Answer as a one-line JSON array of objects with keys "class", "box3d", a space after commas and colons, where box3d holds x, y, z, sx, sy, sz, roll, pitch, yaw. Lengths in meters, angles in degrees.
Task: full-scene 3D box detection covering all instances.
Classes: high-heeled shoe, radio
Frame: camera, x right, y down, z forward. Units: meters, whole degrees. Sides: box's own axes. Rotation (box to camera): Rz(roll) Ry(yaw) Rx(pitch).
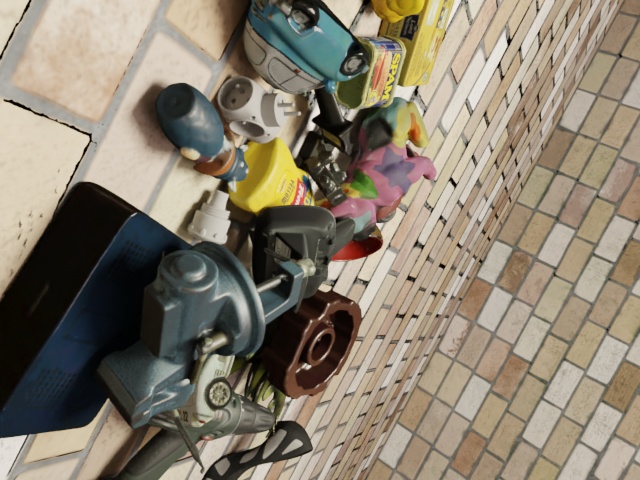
[{"class": "high-heeled shoe", "box3d": [-0.124, 0.449, 1.027, 0.248, 0.145, 0.086, -58, 155, -11]}, {"class": "radio", "box3d": [-0.227, 0.071, 0.522, 0.229, 0.073, 0.131, -58, 156, -4]}]

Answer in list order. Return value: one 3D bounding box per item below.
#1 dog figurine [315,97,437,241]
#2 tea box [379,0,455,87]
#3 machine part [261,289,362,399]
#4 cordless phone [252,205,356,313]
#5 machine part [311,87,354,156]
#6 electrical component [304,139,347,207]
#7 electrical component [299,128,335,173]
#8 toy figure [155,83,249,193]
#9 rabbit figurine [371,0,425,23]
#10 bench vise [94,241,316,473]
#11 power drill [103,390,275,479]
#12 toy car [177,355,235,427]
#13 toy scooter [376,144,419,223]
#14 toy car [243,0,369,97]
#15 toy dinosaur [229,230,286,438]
[{"class": "dog figurine", "box3d": [0.071, -0.108, 0.860, 0.219, 0.109, 0.191, -30, 114, -22]}, {"class": "tea box", "box3d": [0.144, -0.325, 0.817, 0.098, 0.068, 0.169, -24, 137, -53]}, {"class": "machine part", "box3d": [-0.009, 0.155, 0.820, 0.179, 0.056, 0.179, -32, 136, -38]}, {"class": "cordless phone", "box3d": [-0.002, -0.003, 0.728, 0.184, 0.089, 0.146, -34, 148, -38]}, {"class": "machine part", "box3d": [0.007, -0.178, 0.698, 0.039, 0.084, 0.138, -27, 125, -9]}, {"class": "electrical component", "box3d": [0.012, -0.093, 0.761, 0.045, 0.078, 0.102, -37, 154, 4]}, {"class": "electrical component", "box3d": [-0.003, -0.132, 0.795, 0.094, 0.021, 0.063, -63, 156, 4]}, {"class": "toy figure", "box3d": [-0.118, -0.104, 0.564, 0.064, 0.058, 0.154, -51, 159, -8]}, {"class": "rabbit figurine", "box3d": [0.093, -0.351, 0.677, 0.173, 0.122, 0.162, 40, 70, -79]}, {"class": "bench vise", "box3d": [-0.098, 0.085, 0.551, 0.240, 0.129, 0.223, -26, 135, -42]}, {"class": "power drill", "box3d": [-0.190, 0.296, 0.752, 0.207, 0.086, 0.231, -49, 132, 0]}, {"class": "toy car", "box3d": [-0.137, 0.138, 0.694, 0.056, 0.073, 0.202, 33, 59, -31]}, {"class": "toy scooter", "box3d": [0.135, -0.126, 1.004, 0.184, 0.075, 0.135, -52, 154, -26]}, {"class": "toy car", "box3d": [-0.026, -0.210, 0.579, 0.103, 0.109, 0.161, -45, 153, 21]}, {"class": "toy dinosaur", "box3d": [-0.076, 0.167, 0.884, 0.198, 0.105, 0.470, -39, 140, -30]}]
